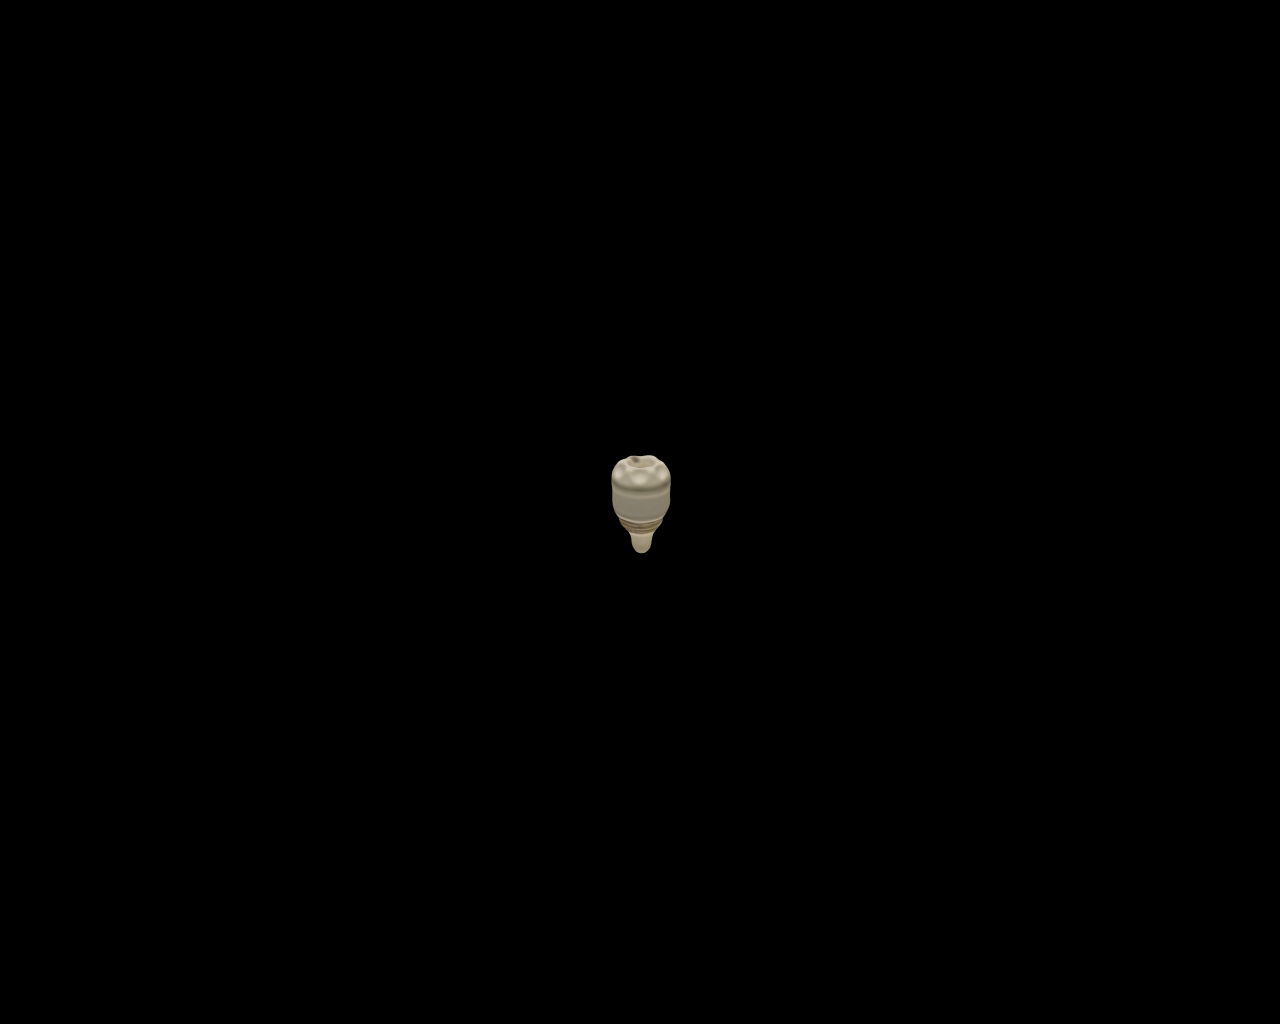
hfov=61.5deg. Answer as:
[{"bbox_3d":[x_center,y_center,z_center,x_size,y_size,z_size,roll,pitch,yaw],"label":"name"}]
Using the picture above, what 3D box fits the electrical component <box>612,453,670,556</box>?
[{"bbox_3d":[0.001,-0.003,0.650,0.035,0.061,0.035,0,25,0],"label":"electrical component"}]
